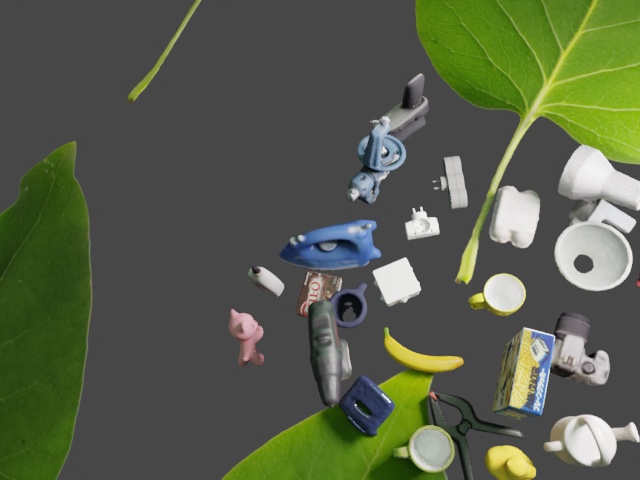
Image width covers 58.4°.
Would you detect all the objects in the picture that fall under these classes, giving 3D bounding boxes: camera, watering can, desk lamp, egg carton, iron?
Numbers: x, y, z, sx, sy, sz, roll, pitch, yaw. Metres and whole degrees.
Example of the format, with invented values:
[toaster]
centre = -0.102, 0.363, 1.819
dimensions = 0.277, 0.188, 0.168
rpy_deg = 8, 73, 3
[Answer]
[camera]
centre = 0.562, 0.234, 1.252
dimensions = 0.143, 0.101, 0.137
rpy_deg = 18, 74, 13
[watering can]
centre = 0.542, 0.399, 1.147
dimensions = 0.173, 0.194, 0.100
rpy_deg = -32, 70, -4
[desk lamp]
centre = 0.638, -0.099, 1.299
dimensions = 0.203, 0.214, 0.118
rpy_deg = 36, 79, 18
[egg carton]
centre = 0.471, -0.056, 1.383
dimensions = 0.107, 0.069, 0.150
rpy_deg = 13, 73, 12
[iron]
centre = 0.013, 0.005, 1.383
dimensions = 0.258, 0.141, 0.118
rpy_deg = -9, 70, 4

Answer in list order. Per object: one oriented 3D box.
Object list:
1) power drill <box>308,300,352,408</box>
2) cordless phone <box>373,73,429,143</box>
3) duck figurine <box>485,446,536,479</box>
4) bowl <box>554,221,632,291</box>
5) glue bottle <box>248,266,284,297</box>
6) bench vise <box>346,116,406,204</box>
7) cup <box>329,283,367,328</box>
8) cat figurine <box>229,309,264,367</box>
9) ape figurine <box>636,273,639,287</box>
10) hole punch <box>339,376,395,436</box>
[power drill]
centre = 0.021, 0.256, 1.259
dimensions = 0.075, 0.208, 0.229
rpy_deg = -11, 70, 4
[cordless phone]
centre = 0.206, -0.341, 1.455
dimensions = 0.148, 0.185, 0.094
rpy_deg = -41, 71, -7
[duck figurine]
centre = 0.400, 0.473, 1.198
dimensions = 0.104, 0.086, 0.077
rpy_deg = 17, 74, 13
[bowl]
centre = 0.621, 0.045, 1.325
dimensions = 0.167, 0.075, 0.167
rpy_deg = -2, 71, 7
[glue bottle]
centre = -0.137, 0.089, 1.357
dimensions = 0.078, 0.173, 0.037
rpy_deg = 22, 75, 15
[bench vise]
centre = 0.139, -0.190, 1.393
dimensions = 0.121, 0.220, 0.207
rpy_deg = 14, 73, 12
[cup]
centre = 0.074, 0.158, 1.347
dimensions = 0.091, 0.095, 0.118
rpy_deg = 32, 78, 17
[cat figurine]
centre = -0.176, 0.228, 1.343
dimensions = 0.067, 0.118, 0.128
rpy_deg = -8, 70, 5
[ape figurine]
centre = 0.766, 0.084, 1.283
dimensions = 0.076, 0.092, 0.077
rpy_deg = -28, 69, -2
[hole punch]
centre = 0.104, 0.370, 1.270
dimensions = 0.108, 0.091, 0.101
rpy_deg = 41, 80, 18
